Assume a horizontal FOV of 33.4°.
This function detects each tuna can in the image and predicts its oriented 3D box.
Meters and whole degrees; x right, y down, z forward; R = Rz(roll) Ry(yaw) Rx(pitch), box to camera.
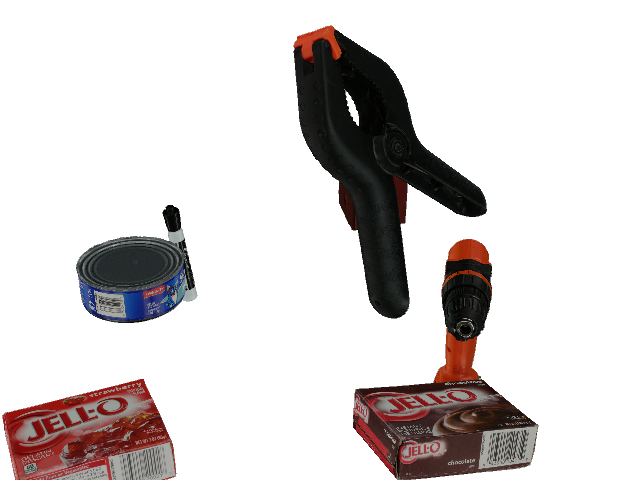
[{"bbox_3d":[-0.152,0.031,0.861,0.086,0.034,0.086,-1,29,0],"label":"tuna can"}]

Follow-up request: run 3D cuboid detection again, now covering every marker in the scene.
[{"bbox_3d":[-0.159,0.014,1.205,0.020,0.121,0.020,-6,30,3],"label":"marker"}]

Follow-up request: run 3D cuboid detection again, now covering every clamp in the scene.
[{"bbox_3d":[0.031,-0.041,0.631,0.039,0.171,0.120,-17,32,43],"label":"clamp"}]

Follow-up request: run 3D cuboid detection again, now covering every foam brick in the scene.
[{"bbox_3d":[0.047,-0.057,0.964,0.051,0.078,0.053,-7,34,-10],"label":"foam brick"}]

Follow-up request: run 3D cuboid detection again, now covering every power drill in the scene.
[{"bbox_3d":[0.153,0.112,1.152,0.057,0.188,0.184,7,25,8],"label":"power drill"}]

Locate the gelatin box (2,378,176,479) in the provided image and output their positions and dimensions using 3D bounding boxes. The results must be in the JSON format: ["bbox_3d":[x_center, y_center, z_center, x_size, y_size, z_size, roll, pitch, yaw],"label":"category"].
[{"bbox_3d":[-0.137,0.119,0.629,0.089,0.030,0.073,-12,26,-18],"label":"gelatin box"}]

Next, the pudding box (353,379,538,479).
[{"bbox_3d":[0.091,0.139,0.800,0.113,0.039,0.090,0,16,-20],"label":"pudding box"}]
